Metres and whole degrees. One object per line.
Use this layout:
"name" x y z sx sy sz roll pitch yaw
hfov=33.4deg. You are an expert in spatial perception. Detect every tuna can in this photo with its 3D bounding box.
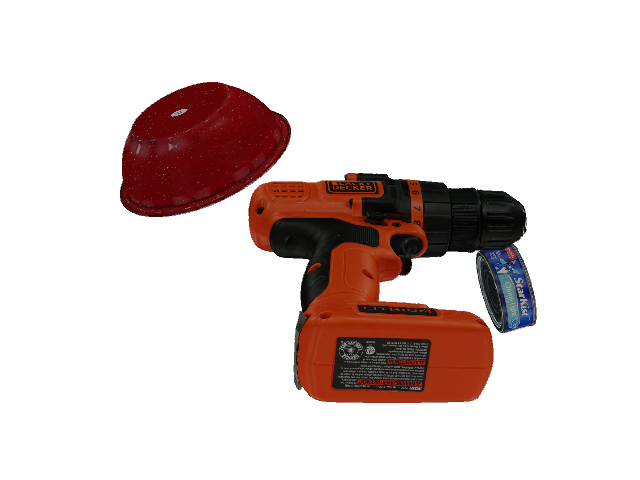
"tuna can" 0.181 0.046 1.045 0.033 0.086 0.086 -15 1 -3

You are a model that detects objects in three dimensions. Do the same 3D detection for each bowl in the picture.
"bowl" -0.110 -0.089 0.916 0.162 0.055 0.162 -17 32 11

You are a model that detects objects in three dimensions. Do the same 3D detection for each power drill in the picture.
"power drill" 0.049 0.021 0.645 0.184 0.057 0.187 -1 29 -4
